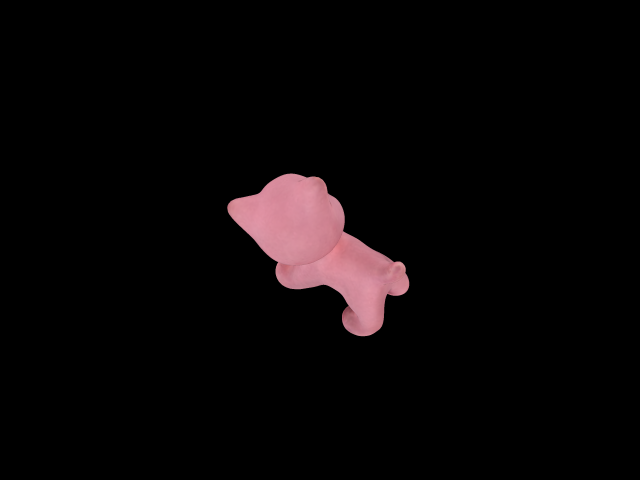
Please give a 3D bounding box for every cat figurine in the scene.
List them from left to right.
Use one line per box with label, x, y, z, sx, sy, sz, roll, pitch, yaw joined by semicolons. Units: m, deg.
cat figurine;0.004;0.001;0.400;0.127;0.118;0.067;30;71;12
